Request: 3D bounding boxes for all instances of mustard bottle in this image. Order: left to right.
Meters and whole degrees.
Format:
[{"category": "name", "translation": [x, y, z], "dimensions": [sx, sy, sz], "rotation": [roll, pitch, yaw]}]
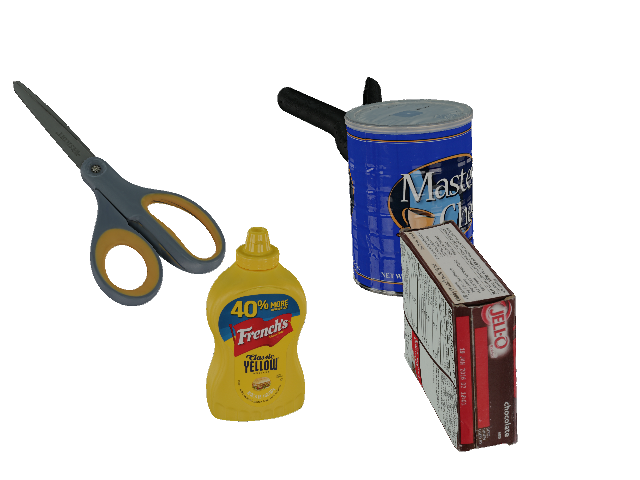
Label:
[{"category": "mustard bottle", "translation": [-0.061, 0.078, 1.028], "dimensions": [0.096, 0.192, 0.058], "rotation": [-3, 22, -13]}]

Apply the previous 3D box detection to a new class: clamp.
[{"category": "clamp", "translation": [0.032, -0.113, 1.077], "dimensions": [0.120, 0.039, 0.171], "rotation": [-10, 40, -18]}]

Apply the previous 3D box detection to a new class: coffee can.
[{"category": "coffee can", "translation": [0.074, -0.037, 0.875], "dimensions": [0.103, 0.140, 0.103], "rotation": [-3, 18, 1]}]

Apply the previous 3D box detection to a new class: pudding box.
[{"category": "pudding box", "translation": [0.076, 0.050, 0.601], "dimensions": [0.039, 0.090, 0.113], "rotation": [-8, 23, -10]}]

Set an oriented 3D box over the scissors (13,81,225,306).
[{"category": "scissors", "translation": [-0.157, -0.028, 0.715], "dimensions": [0.202, 0.096, 0.016], "rotation": [32, -29, 11]}]
